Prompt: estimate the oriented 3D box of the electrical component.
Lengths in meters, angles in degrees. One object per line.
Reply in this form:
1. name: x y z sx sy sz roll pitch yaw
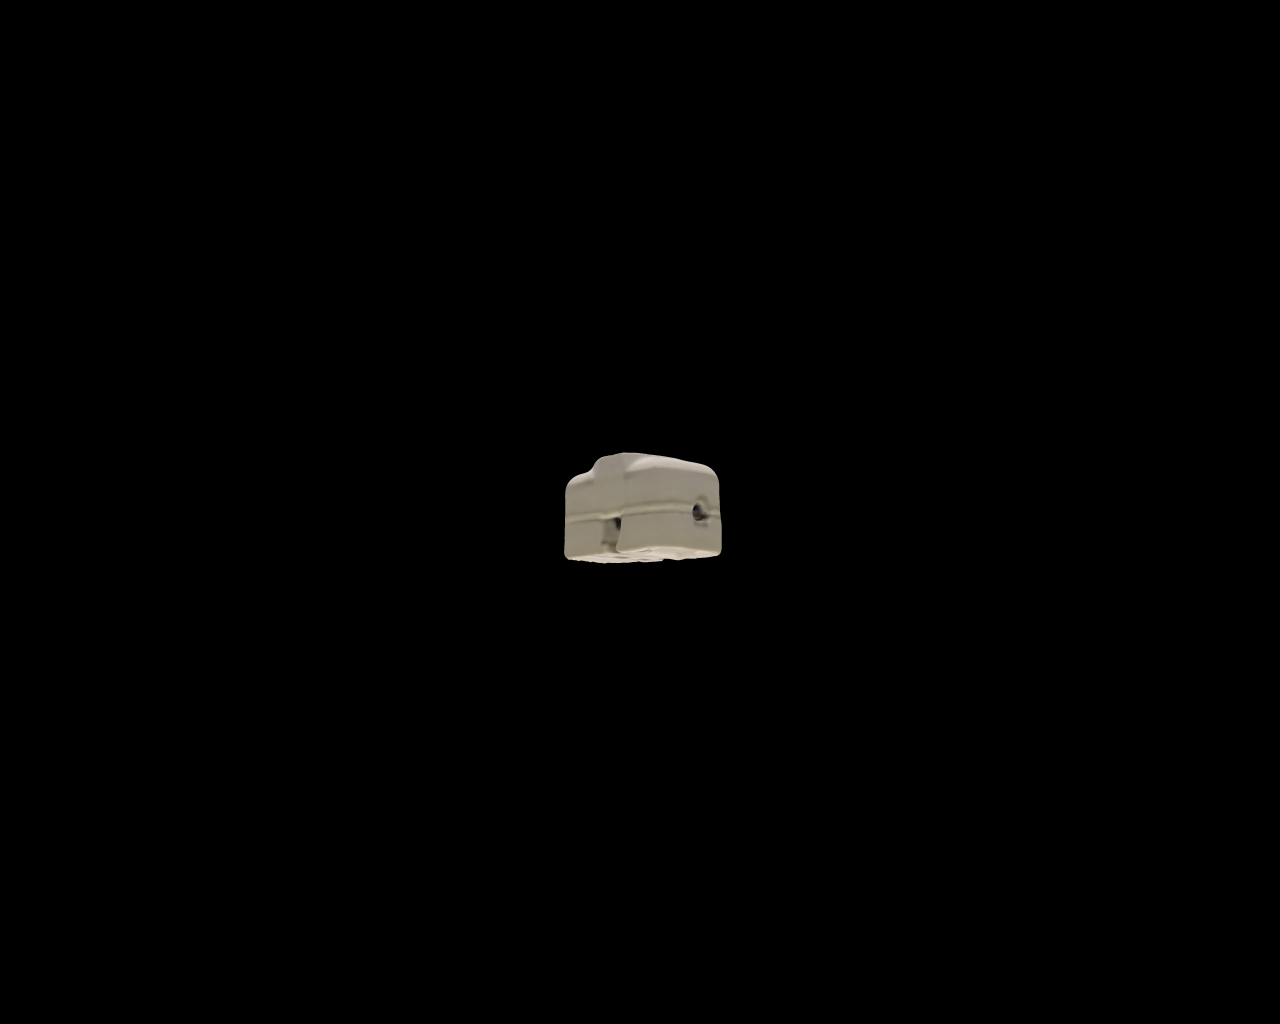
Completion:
1. electrical component: 0.001 -0.003 0.650 0.095 0.059 0.054 -8 -11 43
